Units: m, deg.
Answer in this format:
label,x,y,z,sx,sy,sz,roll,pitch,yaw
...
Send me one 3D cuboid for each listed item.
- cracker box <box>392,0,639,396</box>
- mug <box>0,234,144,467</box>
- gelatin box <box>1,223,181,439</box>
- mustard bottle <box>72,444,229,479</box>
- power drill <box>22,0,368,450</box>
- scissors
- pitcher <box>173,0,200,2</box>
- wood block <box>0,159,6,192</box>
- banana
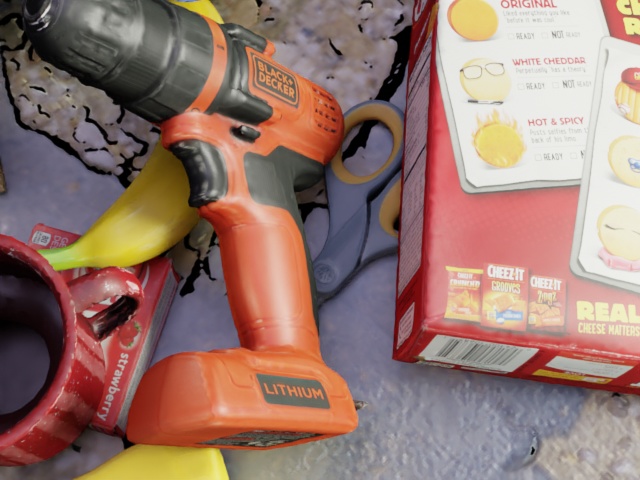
label,x,y,z,sx,sy,sz,roll,pitch,yaw
cracker box,0.123,-0.038,0.510,0.164,0.072,0.213,8,68,-7
mug,-0.129,0.046,0.457,0.117,0.081,0.093,-31,73,-7
gelatin box,-0.117,0.043,0.518,0.073,0.030,0.089,15,70,7
mustard bottle,-0.129,0.151,0.462,0.191,0.058,0.096,-14,70,-3
power drill,-0.047,-0.009,0.454,0.057,0.184,0.187,-18,68,35
scissors,-0.004,0.001,0.539,0.201,0.016,0.096,-34,70,-11
pitcher,-0.163,-0.184,0.510,0.243,0.149,0.145,9,82,25
wood block,-0.275,-0.049,0.528,0.206,0.090,0.091,-17,69,-4
banana,-0.075,-0.057,0.537,0.069,0.037,0.197,24,54,-9
